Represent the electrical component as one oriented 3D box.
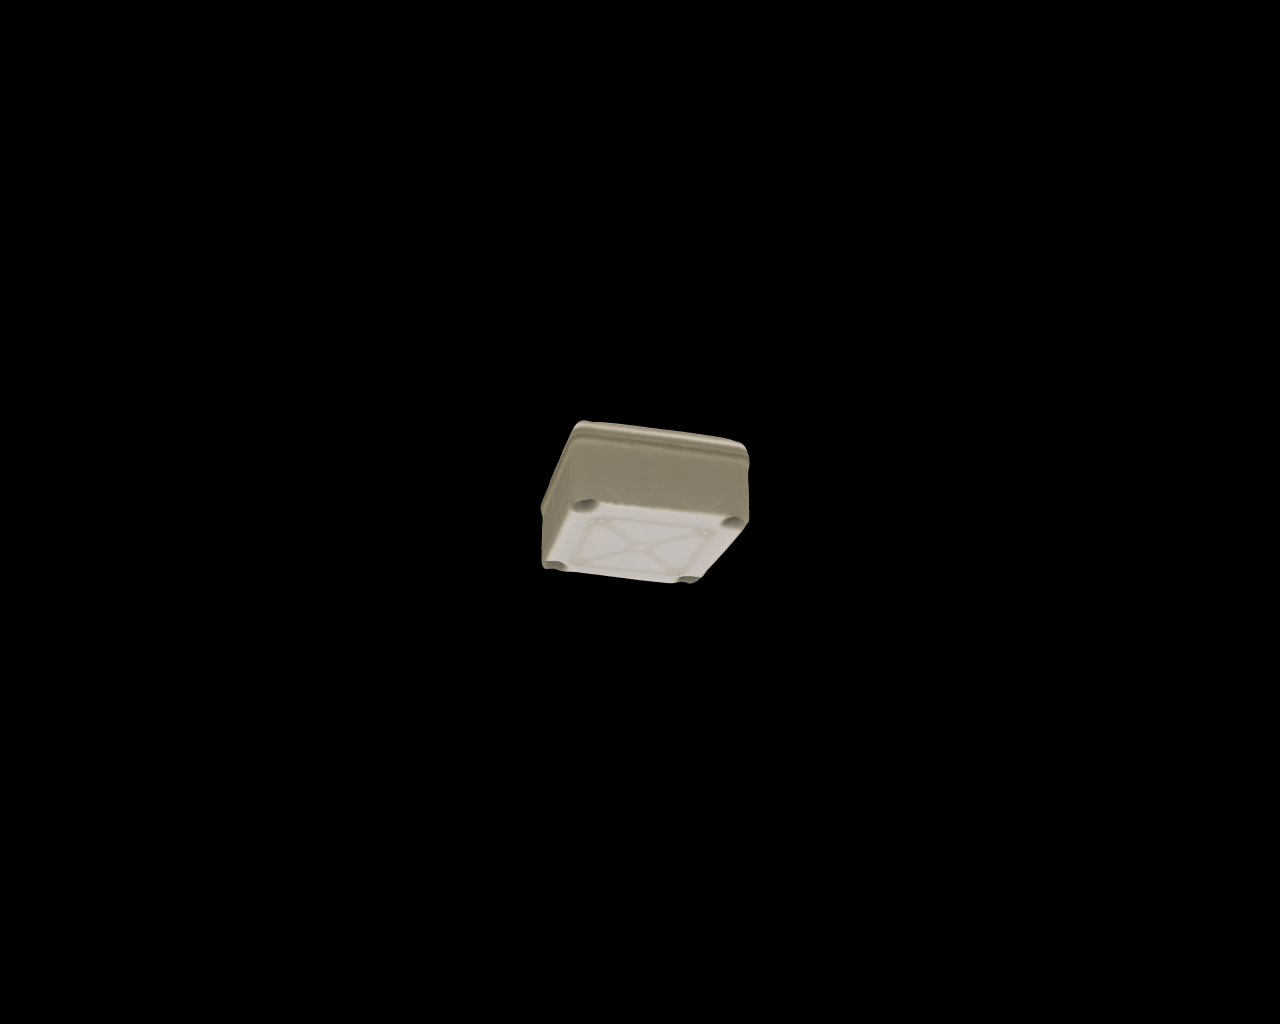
[{"bbox_3d":[0.001,-0.003,0.650,0.109,0.056,0.108,7,-27,-14],"label":"electrical component"}]
